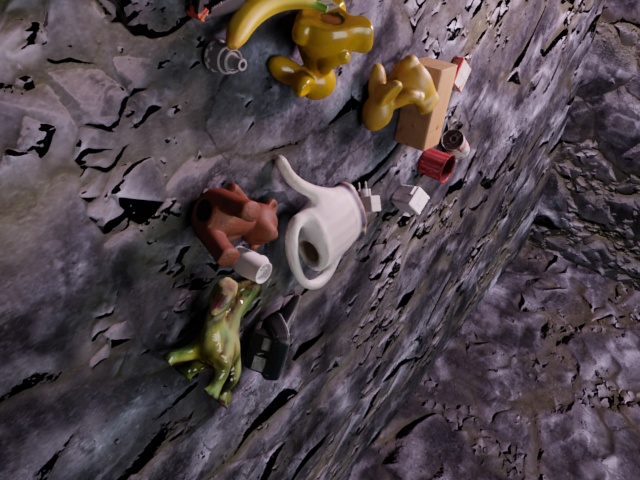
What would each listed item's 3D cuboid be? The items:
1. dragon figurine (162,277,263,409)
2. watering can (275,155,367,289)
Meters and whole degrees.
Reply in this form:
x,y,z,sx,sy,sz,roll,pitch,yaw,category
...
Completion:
x,y,z,sx,sy,sz,roll,pitch,yaw,category
-0.174,0.192,1.031,0.246,0.123,0.402,-58,166,-20,dragon figurine
0.003,-0.056,1.103,0.228,0.104,0.340,-38,133,-38,watering can
